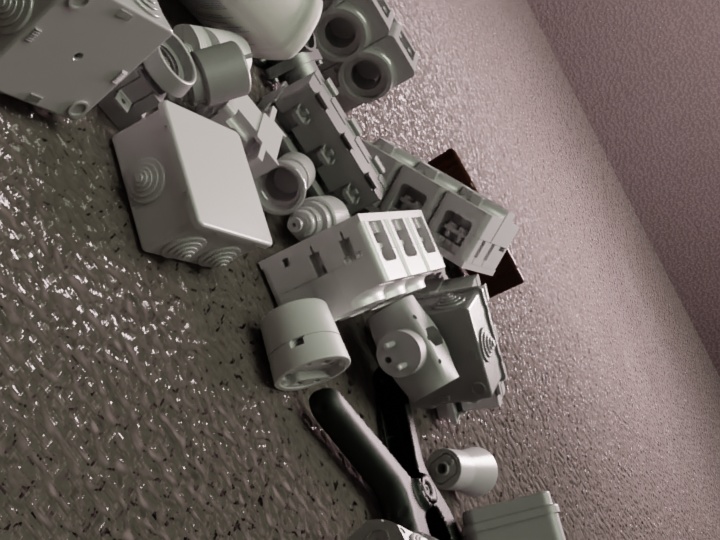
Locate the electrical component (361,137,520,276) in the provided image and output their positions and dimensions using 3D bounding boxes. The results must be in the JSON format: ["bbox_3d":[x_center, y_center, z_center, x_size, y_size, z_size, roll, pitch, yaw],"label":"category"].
[{"bbox_3d":[0.065,-0.062,1.004,0.150,0.061,0.089,33,9,24],"label":"electrical component"}]

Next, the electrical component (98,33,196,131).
[{"bbox_3d":[-0.142,-0.127,0.703,0.048,0.055,0.066,53,24,-29],"label":"electrical component"}]

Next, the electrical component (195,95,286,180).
[{"bbox_3d":[-0.093,-0.104,0.812,0.063,0.042,0.081,52,24,-27],"label":"electrical component"}]

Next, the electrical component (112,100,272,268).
[{"bbox_3d":[-0.110,-0.052,0.704,0.100,0.048,0.099,17,51,-63],"label":"electrical component"}]

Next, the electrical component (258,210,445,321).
[{"bbox_3d":[0.000,0.000,0.850,0.061,0.089,0.150,67,21,5],"label":"electrical component"}]

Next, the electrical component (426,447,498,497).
[{"bbox_3d":[0.086,0.173,0.932,0.065,0.044,0.044,20,48,-55],"label":"electrical component"}]

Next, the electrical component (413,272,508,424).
[{"bbox_3d":[0.093,0.069,0.991,0.078,0.063,0.121,-51,129,-67],"label":"electrical component"}]

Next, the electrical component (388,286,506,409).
[{"bbox_3d":[0.069,0.068,0.924,0.048,0.100,0.099,-45,121,-63],"label":"electrical component"}]

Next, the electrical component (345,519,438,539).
[{"bbox_3d":[0.020,0.203,0.690,0.051,0.080,0.080,37,34,-41],"label":"electrical component"}]

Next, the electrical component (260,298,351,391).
[{"bbox_3d":[-0.040,0.051,0.751,0.055,0.055,0.047,24,41,-60],"label":"electrical component"}]

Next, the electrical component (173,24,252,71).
[{"bbox_3d":[-0.119,-0.161,0.812,0.043,0.043,0.081,65,21,1],"label":"electrical component"}]

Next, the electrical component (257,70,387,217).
[{"bbox_3d":[-0.032,-0.104,0.927,0.121,0.063,0.078,58,22,-19],"label":"electrical component"}]

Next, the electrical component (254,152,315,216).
[{"bbox_3d":[-0.058,-0.072,0.862,0.044,0.044,0.065,61,16,-11],"label":"electrical component"}]

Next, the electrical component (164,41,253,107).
[{"bbox_3d":[-0.114,-0.135,0.762,0.040,0.078,0.040,53,-26,39],"label":"electrical component"}]

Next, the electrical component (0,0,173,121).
[{"bbox_3d":[-0.166,-0.135,0.598,0.048,0.100,0.100,59,18,21],"label":"electrical component"}]

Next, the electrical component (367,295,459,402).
[{"bbox_3d":[0.037,0.065,0.856,0.077,0.043,0.079,61,18,7],"label":"electrical component"}]

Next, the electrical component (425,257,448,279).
[{"bbox_3d":[0.059,0.002,1.057,0.081,0.042,0.063,49,23,-36],"label":"electrical component"}]

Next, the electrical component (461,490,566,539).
[{"bbox_3d":[0.125,0.221,0.878,0.113,0.078,0.057,72,3,-72],"label":"electrical component"}]

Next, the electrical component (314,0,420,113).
[{"bbox_3d":[-0.017,-0.245,1.081,0.150,0.089,0.061,56,23,-22],"label":"electrical component"}]

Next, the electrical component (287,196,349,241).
[{"bbox_3d":[-0.038,-0.039,0.873,0.040,0.040,0.078,66,21,3],"label":"electrical component"}]
